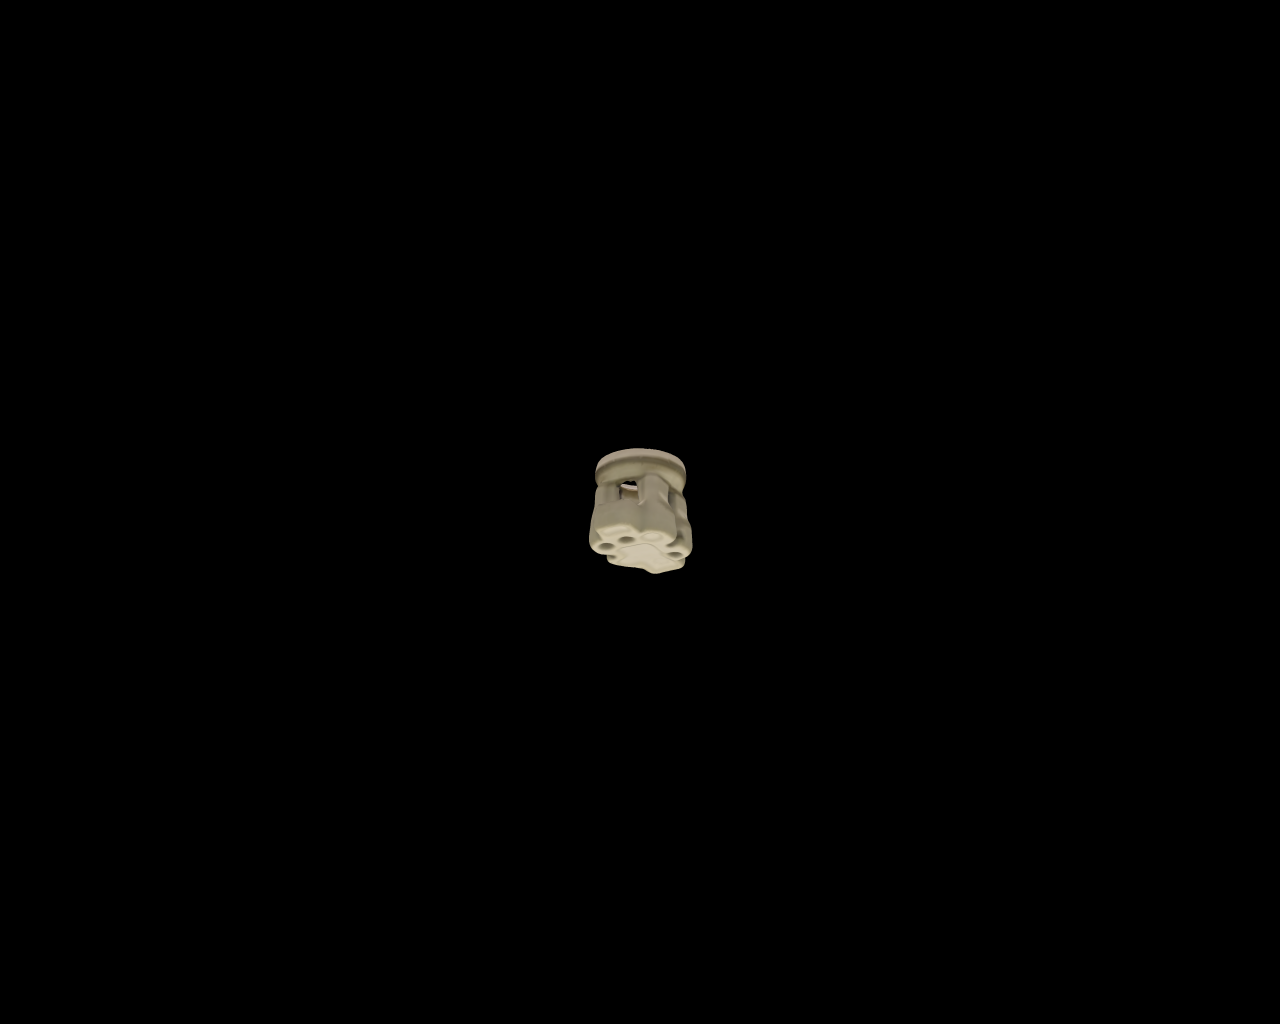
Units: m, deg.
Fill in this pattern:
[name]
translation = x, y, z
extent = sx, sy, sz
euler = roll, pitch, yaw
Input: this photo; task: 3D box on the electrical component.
[electrical component]
translation = 0.001, -0.003, 0.650
extent = 0.058, 0.057, 0.078
euler = -12, -27, 25
